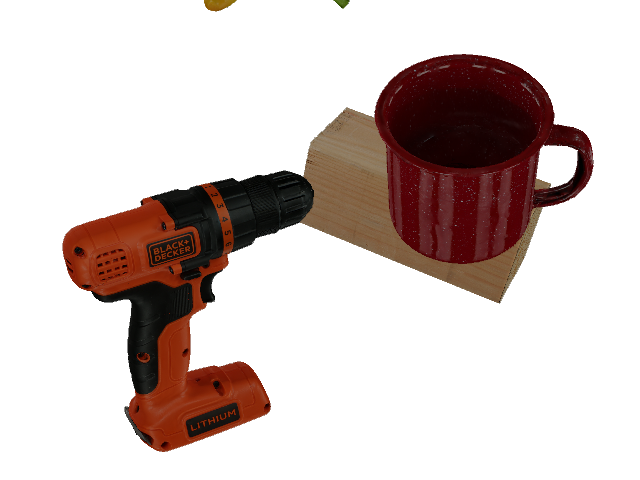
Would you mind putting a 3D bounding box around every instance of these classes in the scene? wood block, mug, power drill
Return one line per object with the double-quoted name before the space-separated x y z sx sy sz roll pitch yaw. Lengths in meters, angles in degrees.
"wood block" 0.092 -0.035 0.987 0.206 0.091 0.090 23 37 14
"mug" 0.090 -0.041 0.586 0.117 0.093 0.081 0 -41 6
"power drill" -0.083 0.049 0.775 0.184 0.188 0.057 -16 28 -21

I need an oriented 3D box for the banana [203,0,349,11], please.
"banana" -0.049 -0.255 1.031 0.197 0.070 0.037 -16 -29 -46
